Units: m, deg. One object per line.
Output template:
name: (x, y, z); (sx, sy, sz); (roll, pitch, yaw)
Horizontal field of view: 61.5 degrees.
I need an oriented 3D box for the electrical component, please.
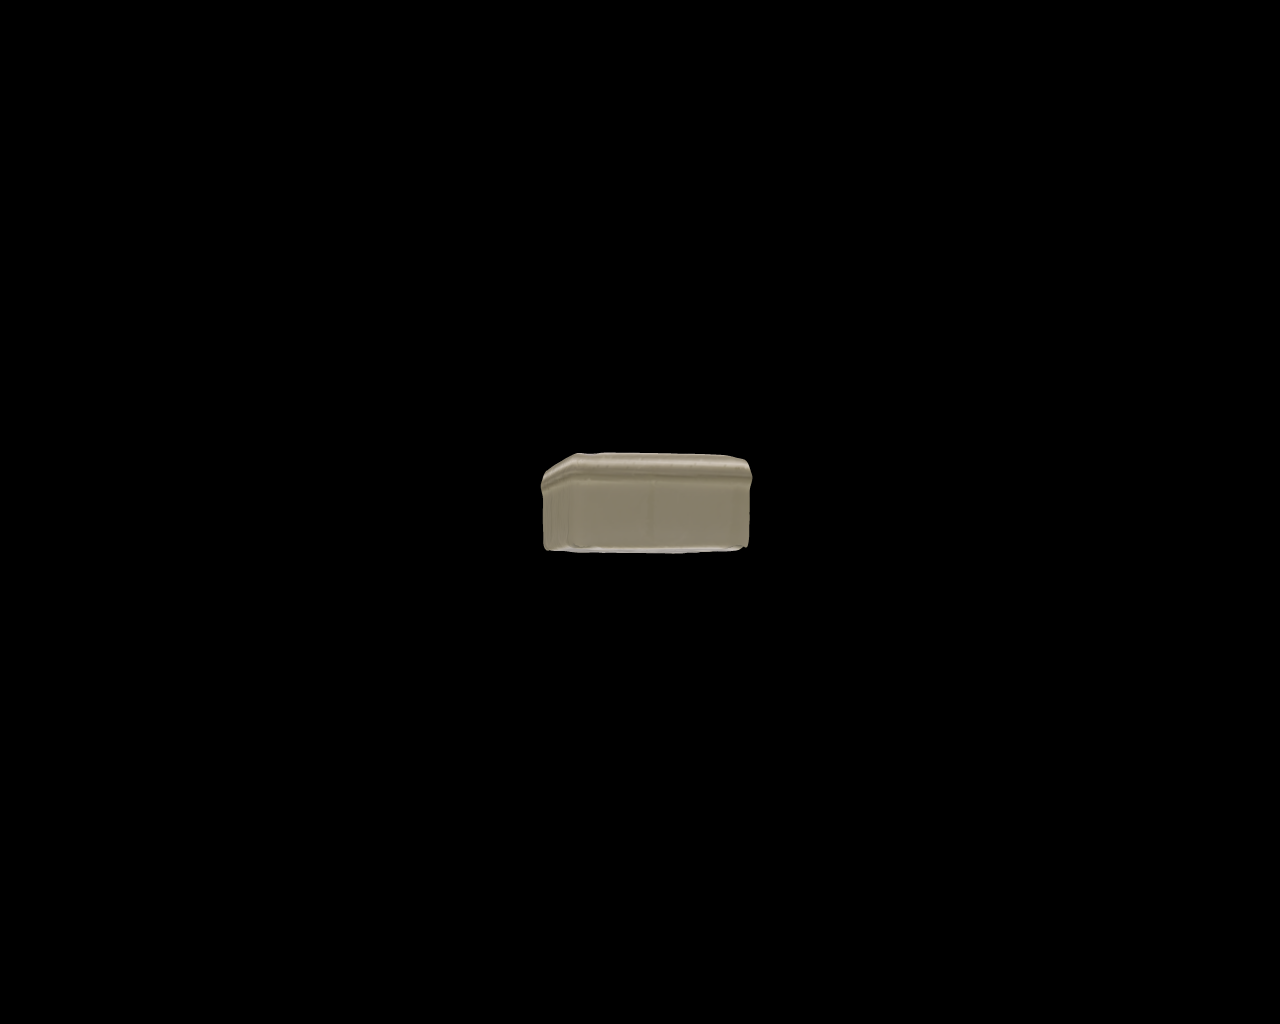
electrical component: (0.001, -0.003, 0.650); (0.109, 0.056, 0.108); (1, -3, -15)
